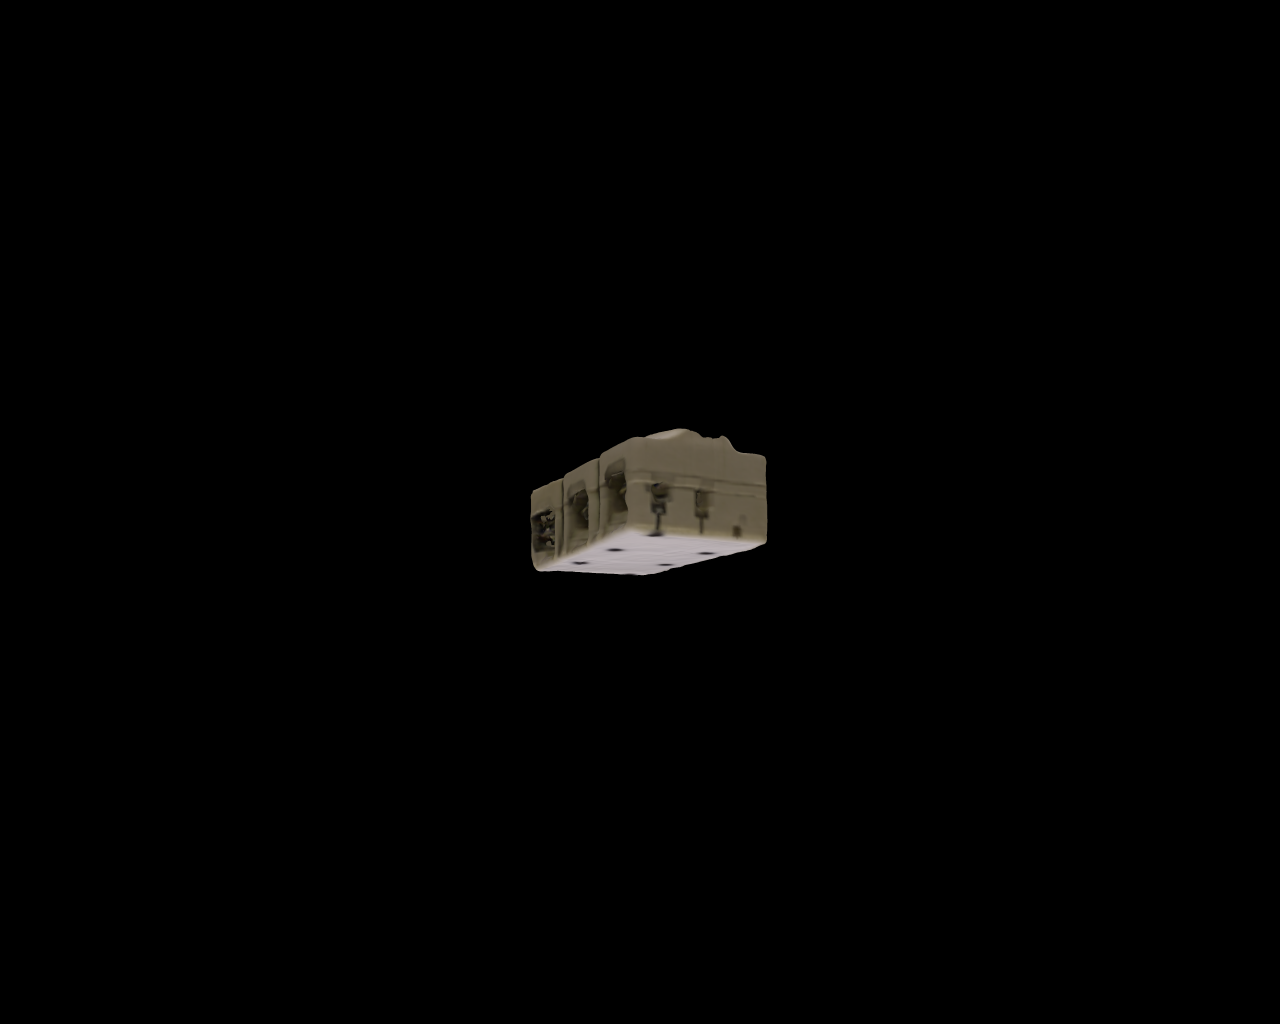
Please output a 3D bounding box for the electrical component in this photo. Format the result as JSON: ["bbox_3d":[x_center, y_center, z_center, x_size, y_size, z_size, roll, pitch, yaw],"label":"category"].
[{"bbox_3d":[0.001,-0.003,0.650,0.089,0.061,0.150,6,-13,-27],"label":"electrical component"}]
